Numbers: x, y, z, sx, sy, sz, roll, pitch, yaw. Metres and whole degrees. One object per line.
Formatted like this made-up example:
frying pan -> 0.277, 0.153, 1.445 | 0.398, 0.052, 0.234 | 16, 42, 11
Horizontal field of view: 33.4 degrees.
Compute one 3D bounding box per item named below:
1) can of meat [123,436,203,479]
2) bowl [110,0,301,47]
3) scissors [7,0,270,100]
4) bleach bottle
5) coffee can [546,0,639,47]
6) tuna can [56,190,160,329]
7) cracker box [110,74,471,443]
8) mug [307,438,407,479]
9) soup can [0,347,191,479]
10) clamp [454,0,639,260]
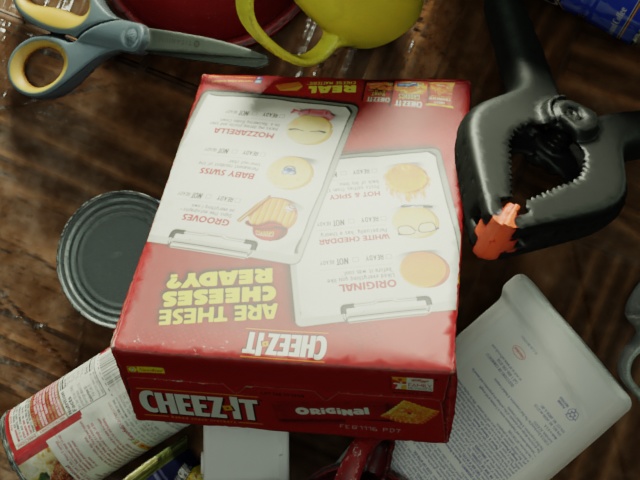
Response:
can of meat -> -0.084, 0.170, 0.627 | 0.057, 0.102, 0.084 | -39, 85, 5
bowl -> -0.074, -0.202, 0.666 | 0.162, 0.055, 0.162 | 0, 87, 8
scissors -> -0.126, -0.110, 0.662 | 0.202, 0.016, 0.096 | 32, 102, 26
bleach bottle -> 0.055, 0.137, 0.628 | 0.251, 0.068, 0.102 | -40, 73, 8
coffee can -> 0.143, -0.188, 0.609 | 0.140, 0.102, 0.103 | 29, 92, 8
tuna can -> -0.120, 0.013, 0.673 | 0.086, 0.033, 0.086 | 0, 87, 9
cracker box -> -0.004, 0.001, 0.582 | 0.164, 0.072, 0.213 | 3, 47, 8
mug -> 0.013, 0.155, 0.564 | 0.093, 0.081, 0.117 | 21, 91, 21
soup can -> -0.134, 0.108, 0.653 | 0.102, 0.068, 0.068 | -33, 83, 5
clamp -> 0.141, -0.055, 0.582 | 0.164, 0.036, 0.209 | 26, 47, 5
